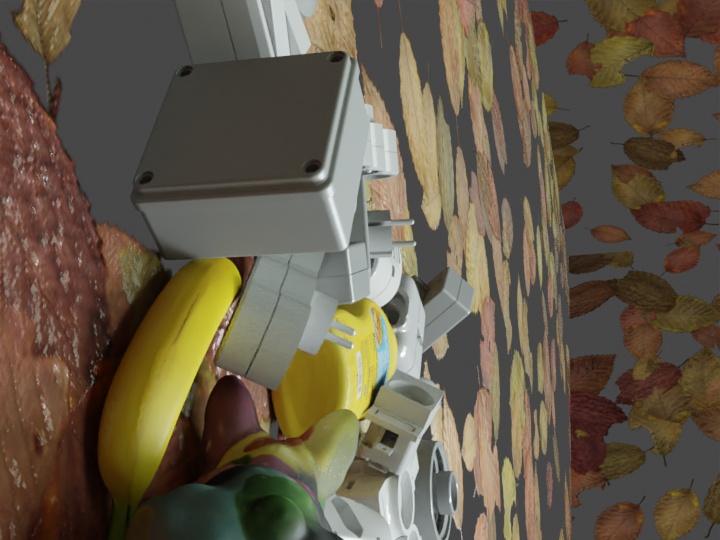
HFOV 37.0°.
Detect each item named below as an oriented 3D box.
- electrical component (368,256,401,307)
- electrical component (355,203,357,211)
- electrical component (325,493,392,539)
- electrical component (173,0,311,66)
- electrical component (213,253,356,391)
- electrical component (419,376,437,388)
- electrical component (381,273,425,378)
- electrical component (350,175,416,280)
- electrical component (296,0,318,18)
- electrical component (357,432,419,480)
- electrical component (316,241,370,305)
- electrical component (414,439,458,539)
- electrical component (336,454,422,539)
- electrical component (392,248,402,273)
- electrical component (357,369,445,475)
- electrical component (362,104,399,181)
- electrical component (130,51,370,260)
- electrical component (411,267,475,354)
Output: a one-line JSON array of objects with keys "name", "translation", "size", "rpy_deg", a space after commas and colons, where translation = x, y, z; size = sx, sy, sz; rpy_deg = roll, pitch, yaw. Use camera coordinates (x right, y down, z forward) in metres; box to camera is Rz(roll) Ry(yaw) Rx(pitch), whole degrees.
[{"name": "electrical component", "translation": [0.000, 0.000, 0.881], "size": [0.047, 0.055, 0.055], "rpy_deg": [45, 42, -62]}, {"name": "electrical component", "translation": [-0.034, -0.057, 0.766], "size": [0.045, 0.055, 0.045], "rpy_deg": [-5, 90, -75]}, {"name": "electrical component", "translation": [-0.028, 0.167, 0.724], "size": [0.077, 0.043, 0.079], "rpy_deg": [20, 24, -42]}, {"name": "electrical component", "translation": [-0.069, -0.147, 0.653], "size": [0.061, 0.061, 0.096], "rpy_deg": [-71, 152, -56]}, {"name": "electrical component", "translation": [-0.037, 0.028, 0.644], "size": [0.138, 0.074, 0.052], "rpy_deg": [-82, -163, -68]}, {"name": "electrical component", "translation": [0.047, 0.120, 1.043], "size": [0.065, 0.044, 0.044], "rpy_deg": [36, 51, -64]}, {"name": "electrical component", "translation": [0.024, 0.052, 0.951], "size": [0.059, 0.054, 0.095], "rpy_deg": [69, 23, -47]}, {"name": "electrical component", "translation": [0.005, -0.027, 0.835], "size": [0.047, 0.076, 0.083], "rpy_deg": [93, -6, -67]}, {"name": "electrical component", "translation": [-0.060, -0.208, 0.725], "size": [0.080, 0.051, 0.080], "rpy_deg": [-5, 90, -75]}, {"name": "electrical component", "translation": [0.022, 0.186, 0.919], "size": [0.065, 0.047, 0.076], "rpy_deg": [-56, 139, -67]}, {"name": "electrical component", "translation": [-0.033, -0.015, 0.737], "size": [0.047, 0.066, 0.076], "rpy_deg": [-20, 104, -74]}, {"name": "electrical component", "translation": [0.061, 0.213, 1.026], "size": [0.108, 0.060, 0.108], "rpy_deg": [-5, 90, -75]}, {"name": "electrical component", "translation": [0.012, 0.227, 0.843], "size": [0.089, 0.062, 0.150], "rpy_deg": [-42, 126, -71]}, {"name": "electrical component", "translation": [0.010, -0.006, 0.931], "size": [0.040, 0.046, 0.040], "rpy_deg": [-5, 90, -75]}, {"name": "electrical component", "translation": [0.029, 0.117, 0.816], "size": [0.063, 0.042, 0.081], "rpy_deg": [-68, 169, 18]}, {"name": "electrical component", "translation": [-0.007, -0.116, 0.891], "size": [0.138, 0.052, 0.073], "rpy_deg": [-1, 87, -74]}, {"name": "electrical component", "translation": [-0.056, -0.063, 0.588], "size": [0.056, 0.109, 0.108], "rpy_deg": [73, 19, -45]}, {"name": "electrical component", "translation": [0.056, 0.031, 1.057], "size": [0.076, 0.083, 0.047], "rpy_deg": [41, 29, -11]}]
